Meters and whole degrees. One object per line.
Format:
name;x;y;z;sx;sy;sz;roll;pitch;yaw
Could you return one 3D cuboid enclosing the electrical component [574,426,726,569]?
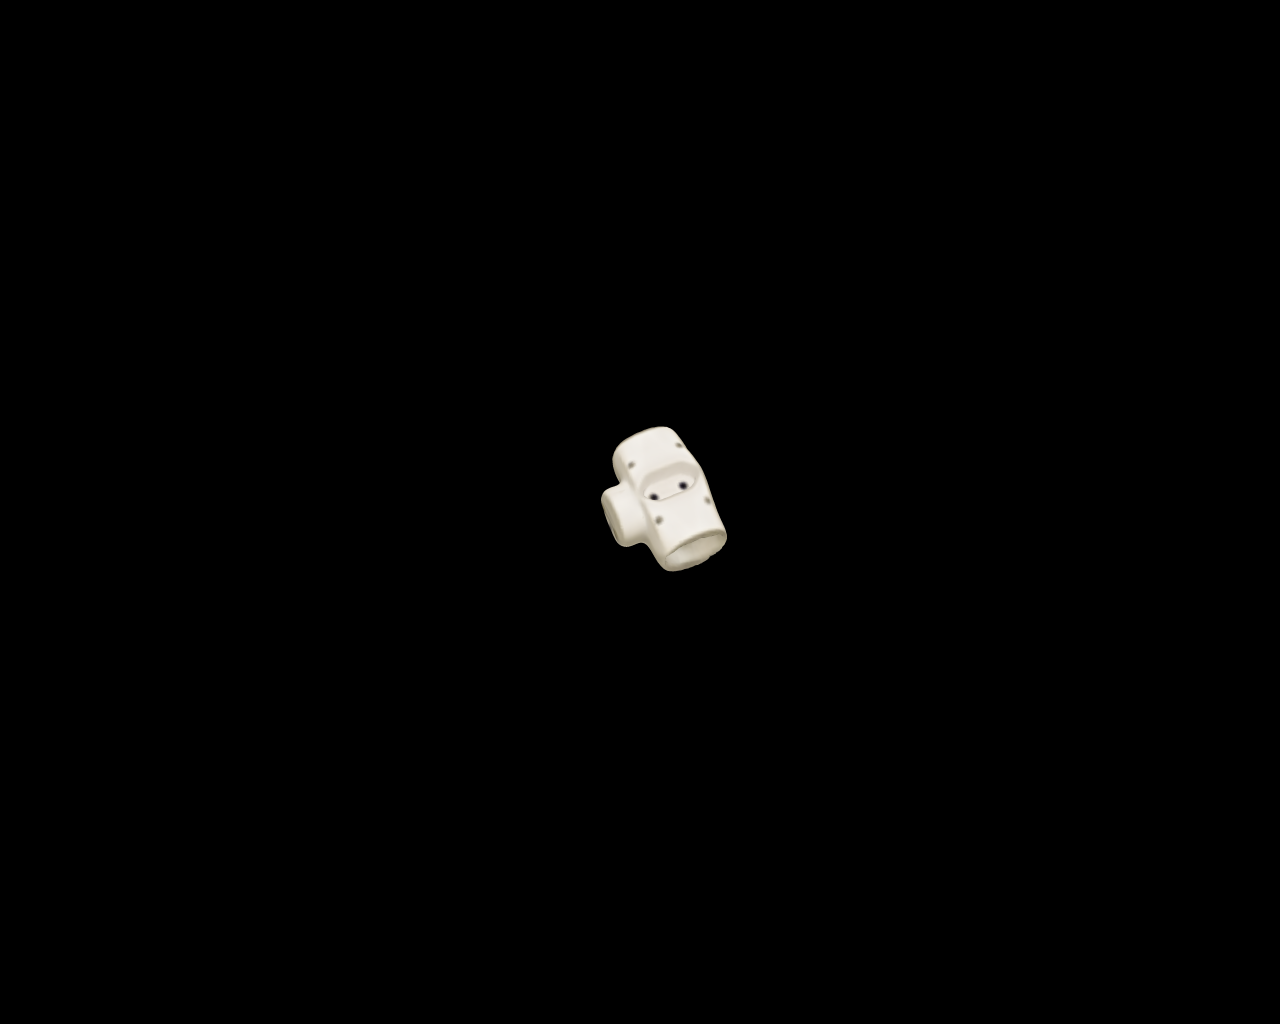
electrical component;0.001;-0.003;0.650;0.079;0.077;0.043;-20;-24;-9
